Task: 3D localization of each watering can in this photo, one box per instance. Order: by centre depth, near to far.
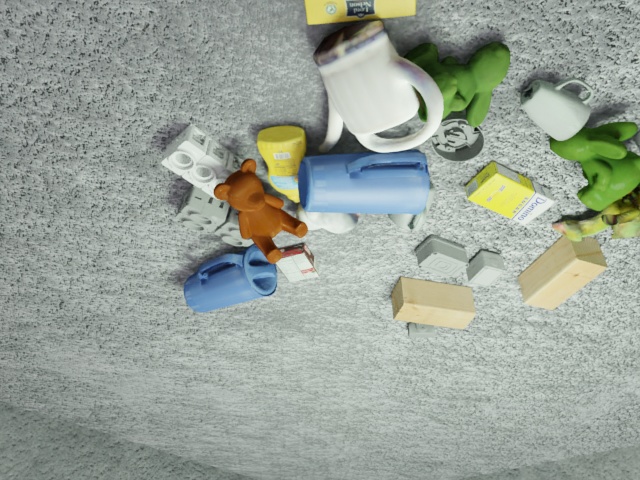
[{"bbox_3d":[0.059,-0.247,0.892,0.347,0.105,0.221,2,126,55],"label":"watering can"}]

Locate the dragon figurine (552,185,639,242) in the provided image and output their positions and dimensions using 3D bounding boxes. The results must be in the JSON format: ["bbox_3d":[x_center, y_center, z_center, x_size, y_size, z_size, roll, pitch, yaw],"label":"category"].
[{"bbox_3d":[0.727,-0.076,1.128,0.408,0.124,0.239,-14,155,21],"label":"dragon figurine"}]

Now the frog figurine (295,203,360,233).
[{"bbox_3d":[0.003,-0.057,1.140,0.158,0.125,0.136,-30,151,17],"label":"frog figurine"}]
